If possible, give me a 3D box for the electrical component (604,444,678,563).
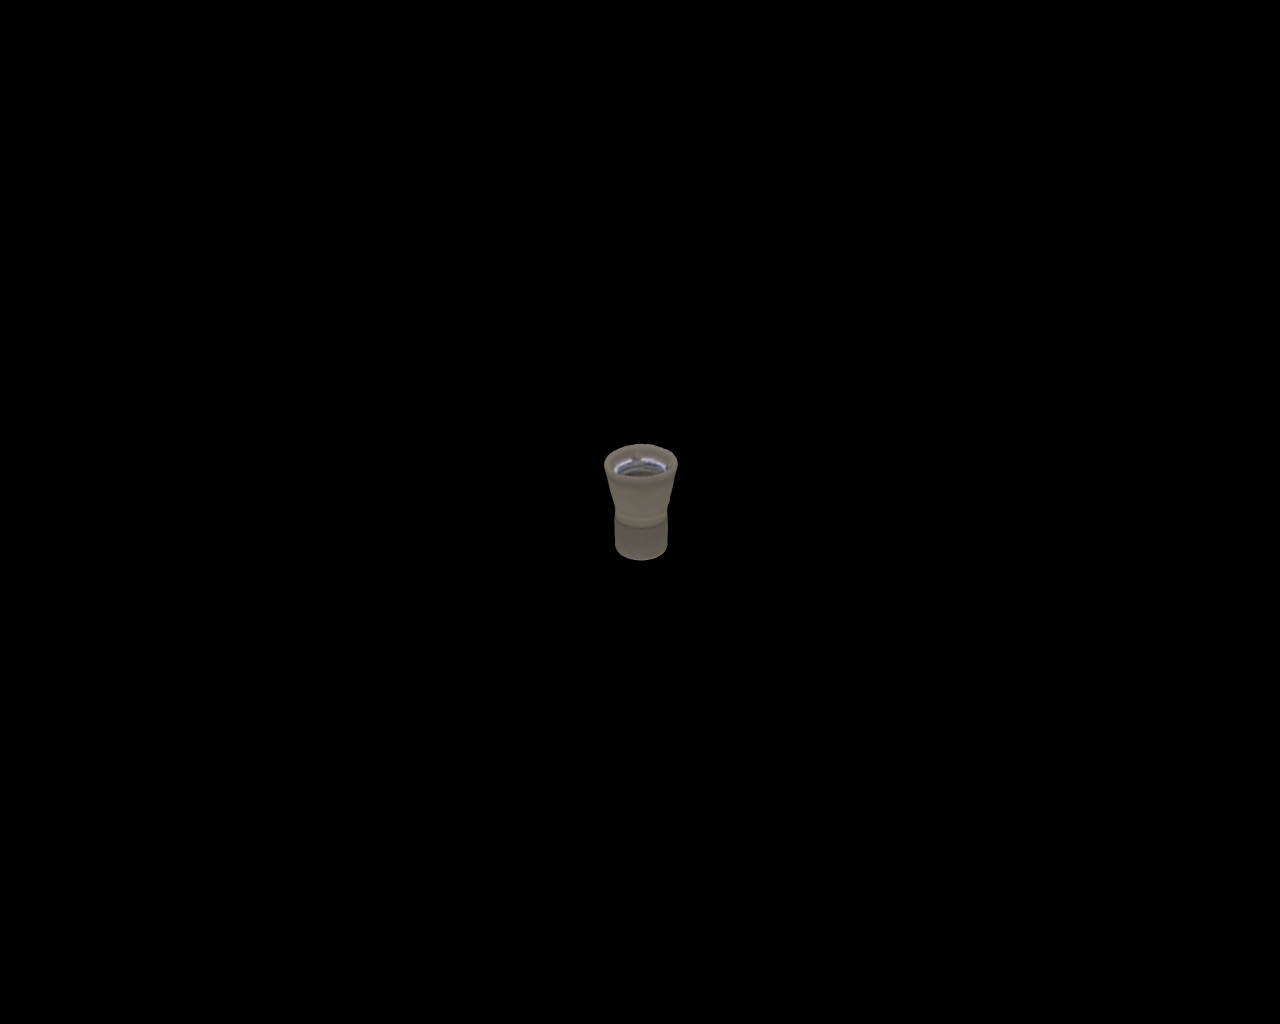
[{"bbox_3d":[0.001,-0.003,0.650,0.044,0.065,0.044,0,29,0],"label":"electrical component"}]
